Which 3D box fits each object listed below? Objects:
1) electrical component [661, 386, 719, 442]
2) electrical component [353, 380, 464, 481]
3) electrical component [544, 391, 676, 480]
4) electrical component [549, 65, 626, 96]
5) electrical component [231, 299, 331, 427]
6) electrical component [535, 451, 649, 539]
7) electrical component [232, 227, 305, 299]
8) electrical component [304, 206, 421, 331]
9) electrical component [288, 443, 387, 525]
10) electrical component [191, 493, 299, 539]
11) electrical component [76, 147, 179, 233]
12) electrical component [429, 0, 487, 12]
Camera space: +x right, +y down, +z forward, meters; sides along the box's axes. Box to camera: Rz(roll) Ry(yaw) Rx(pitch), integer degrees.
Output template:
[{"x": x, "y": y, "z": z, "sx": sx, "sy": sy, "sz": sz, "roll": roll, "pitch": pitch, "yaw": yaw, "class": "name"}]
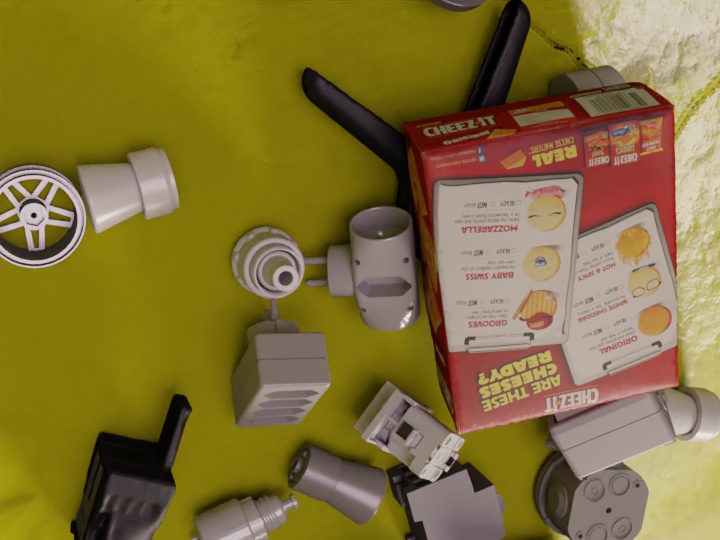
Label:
[{"x": 0.257, "y": 0.115, "z": 0.865, "sx": 0.055, "sy": 0.045, "sz": 0.045, "roll": 7, "pitch": 100, "yaw": -20, "class": "electrical component"}, {"x": 0.037, "y": 0.118, "z": 0.773, "sx": 0.042, "sy": 0.064, "sz": 0.081, "roll": -53, "pitch": 155, "yaw": 0, "class": "electrical component"}, {"x": 0.180, "y": 0.108, "z": 0.817, "sx": 0.096, "sy": 0.061, "sz": 0.061, "roll": -26, "pitch": 111, "yaw": 17, "class": "electrical component"}, {"x": 0.157, "y": -0.074, "z": 0.782, "sx": 0.074, "sy": 0.052, "sz": 0.138, "roll": -14, "pitch": 107, "yaw": -15, "class": "electrical component"}, {"x": -0.058, "y": 0.058, "z": 0.734, "sx": 0.047, "sy": 0.083, "sz": 0.075, "roll": 0, "pitch": 64, "yaw": -19, "class": "electrical component"}, {"x": 0.184, "y": 0.180, "z": 0.852, "sx": 0.080, "sy": 0.051, "sz": 0.080, "roll": -4, "pitch": 104, "yaw": -18, "class": "electrical component"}, {"x": -0.058, "y": -0.001, "z": 0.720, "sx": 0.048, "sy": 0.062, "sz": 0.048, "roll": -4, "pitch": 104, "yaw": -18, "class": "electrical component"}, {"x": 0.000, "y": 0.000, "z": 0.747, "sx": 0.079, "sy": 0.043, "sz": 0.077, "roll": -2, "pitch": 125, "yaw": 7, "class": "electrical component"}, {"x": -0.019, "y": 0.153, "z": 0.782, "sx": 0.065, "sy": 0.044, "sz": 0.044, "roll": 27, "pitch": 93, "yaw": -18, "class": "electrical component"}, {"x": -0.082, "y": 0.181, "z": 0.767, "sx": 0.078, "sy": 0.040, "sz": 0.040, "roll": -23, "pitch": 109, "yaw": -13, "class": "electrical component"}, {"x": -0.148, "y": -0.052, "z": 0.687, "sx": 0.055, "sy": 0.045, "sz": 0.045, "roll": -16, "pitch": 107, "yaw": -15, "class": "electrical component"}, {"x": 0.069, "y": -0.208, "z": 0.708, "sx": 0.078, "sy": 0.057, "sz": 0.058, "roll": -28, "pitch": 77, "yaw": -26, "class": "electrical component"}]
